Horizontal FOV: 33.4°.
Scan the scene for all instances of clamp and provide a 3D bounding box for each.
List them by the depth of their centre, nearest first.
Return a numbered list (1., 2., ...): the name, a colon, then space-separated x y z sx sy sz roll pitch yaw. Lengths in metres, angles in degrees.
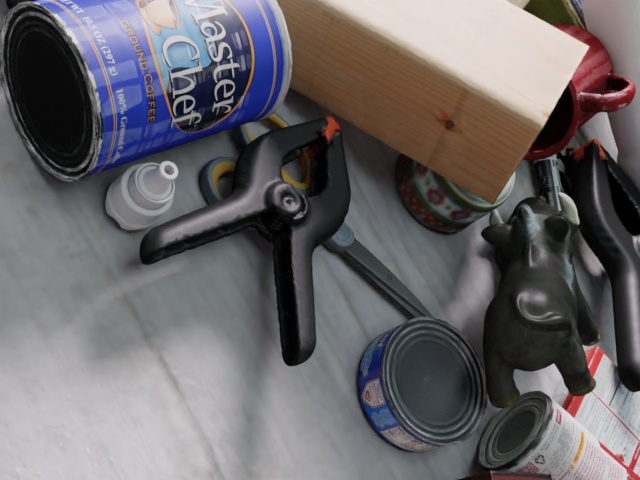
1. clamp: -0.021 -0.006 0.665 0.120 0.039 0.171 47 54 -10
2. clamp: 0.246 0.019 0.843 0.164 0.036 0.210 -13 75 -49

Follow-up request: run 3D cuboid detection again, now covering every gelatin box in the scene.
1. gelatin box: 0.211 0.136 0.787 0.089 0.030 0.073 46 51 -9

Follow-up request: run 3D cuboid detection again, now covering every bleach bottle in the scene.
1. bleach bottle: 0.274 -0.139 0.876 0.102 0.068 0.251 -30 114 -29

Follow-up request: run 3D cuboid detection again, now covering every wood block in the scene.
1. wood block: 0.057 -0.126 0.713 0.206 0.091 0.090 31 56 6

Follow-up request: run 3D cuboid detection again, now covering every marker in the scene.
1. marker: 0.184 -0.019 0.839 0.020 0.020 0.121 7 67 -31

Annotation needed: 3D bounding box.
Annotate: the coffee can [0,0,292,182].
1. coffee can: -0.102 -0.103 0.632 0.140 0.103 0.103 -24 85 -38

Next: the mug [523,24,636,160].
1. mug: 0.186 -0.118 0.826 0.081 0.117 0.093 -34 123 -43

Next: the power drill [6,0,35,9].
1. power drill: -0.125 -0.216 0.693 0.187 0.057 0.184 -1 74 -35

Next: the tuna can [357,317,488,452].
1. tuna can: 0.068 0.096 0.706 0.086 0.034 0.086 13 64 -29

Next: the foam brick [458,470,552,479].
1. foam brick: 0.105 0.177 0.670 0.051 0.078 0.053 9 65 -29

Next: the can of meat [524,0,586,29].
1. can of meat: 0.217 -0.203 0.915 0.083 0.058 0.102 -25 86 -36

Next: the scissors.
1. scissors: -0.005 0.001 0.709 0.096 0.016 0.202 -36 93 -36

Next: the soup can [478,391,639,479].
1. soup can: 0.165 0.159 0.723 0.102 0.069 0.068 41 54 -12
